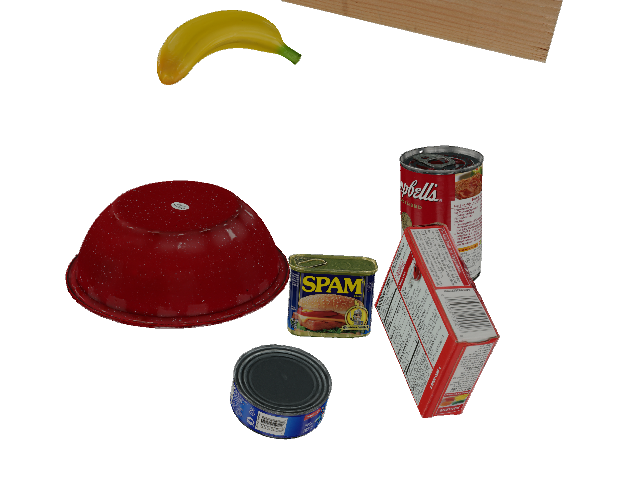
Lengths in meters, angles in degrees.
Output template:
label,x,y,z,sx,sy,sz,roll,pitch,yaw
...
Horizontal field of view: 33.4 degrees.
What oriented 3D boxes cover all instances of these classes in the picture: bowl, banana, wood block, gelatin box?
label,x,y,z,sx,sy,sz,roll,pitch,yaw
bowl,-0.102,0.000,0.763,0.162,0.055,0.162,1,26,-1
banana,-0.097,-0.192,1.034,0.070,0.037,0.197,44,38,20
wood block,0.081,-0.213,0.787,0.206,0.090,0.091,15,-27,8
gelatin box,0.066,0.046,0.620,0.030,0.089,0.073,-4,-42,-19

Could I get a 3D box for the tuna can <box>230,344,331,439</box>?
label,x,y,z,sx,sy,sz,roll,pitch,yaw
tuna can,-0.035,0.131,0.925,0.086,0.034,0.086,8,35,-6

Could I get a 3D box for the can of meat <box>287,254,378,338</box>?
label,x,y,z,sx,sy,sz,roll,pitch,yaw
can of meat,0.012,0.064,1.229,0.102,0.084,0.057,3,16,-3

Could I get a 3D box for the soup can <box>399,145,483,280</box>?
label,x,y,z,sx,sy,sz,roll,pitch,yaw
soup can,0.100,-0.020,0.880,0.068,0.102,0.068,-2,22,1
